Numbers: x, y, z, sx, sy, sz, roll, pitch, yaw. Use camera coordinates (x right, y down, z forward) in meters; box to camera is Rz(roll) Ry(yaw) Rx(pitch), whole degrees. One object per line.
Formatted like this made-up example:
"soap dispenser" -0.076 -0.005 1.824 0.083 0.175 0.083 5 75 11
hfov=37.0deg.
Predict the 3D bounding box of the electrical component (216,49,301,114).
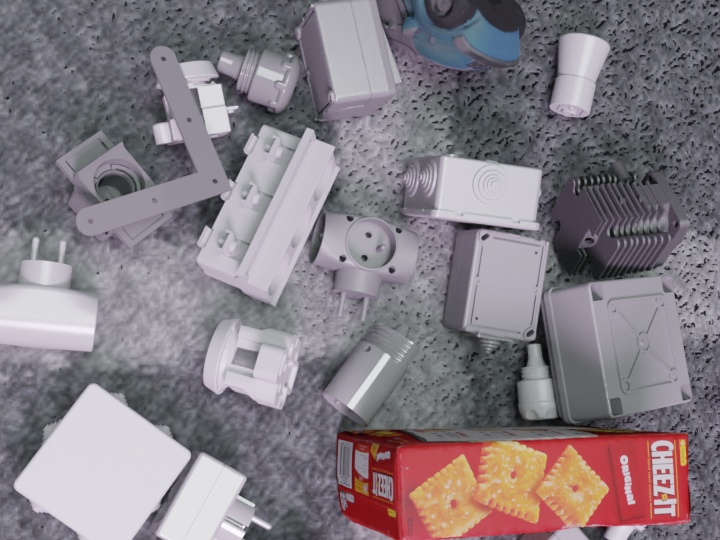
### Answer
"electrical component" -0.080 -0.153 0.839 0.062 0.048 0.048 20 77 -6

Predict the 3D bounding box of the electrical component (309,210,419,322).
"electrical component" 0.000 0.000 0.840 0.077 0.044 0.079 13 79 -14

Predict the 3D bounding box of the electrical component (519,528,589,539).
"electrical component" 0.157 0.250 0.850 0.076 0.047 0.083 -42 95 -17

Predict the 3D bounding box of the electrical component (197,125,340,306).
"electrical component" -0.070 -0.043 0.815 0.063 0.078 0.121 22 76 10

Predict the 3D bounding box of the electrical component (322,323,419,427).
"electrical component" 0.012 0.076 0.834 0.043 0.043 0.081 39 74 -8

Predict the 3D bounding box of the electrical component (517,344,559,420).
"electrical component" 0.145 0.091 0.875 0.035 0.035 0.061 -1 80 -16

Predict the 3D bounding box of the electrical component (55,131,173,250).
"electrical component" -0.182 -0.054 0.784 0.042 0.064 0.081 -41 95 -30

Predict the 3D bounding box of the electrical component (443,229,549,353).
"electrical component" 0.106 0.018 0.863 0.062 0.061 0.096 10 88 -15

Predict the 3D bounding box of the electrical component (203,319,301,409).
"electrical component" -0.080 0.068 0.795 0.057 0.078 0.058 14 78 7

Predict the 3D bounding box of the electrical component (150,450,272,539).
"electrical component" -0.102 0.179 0.785 0.077 0.047 0.065 31 75 -10

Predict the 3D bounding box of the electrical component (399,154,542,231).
"electrical component" 0.087 -0.061 0.847 0.100 0.100 0.048 6 93 -15

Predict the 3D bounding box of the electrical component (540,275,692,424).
"electrical component" 0.208 0.062 0.869 0.109 0.056 0.108 -4 83 -38

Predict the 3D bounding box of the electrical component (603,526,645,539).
"electrical component" 0.221 0.195 0.879 0.048 0.048 0.062 33 82 -10

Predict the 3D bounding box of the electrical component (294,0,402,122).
"electrical component" -0.010 -0.173 0.852 0.061 0.062 0.096 -11 86 -17

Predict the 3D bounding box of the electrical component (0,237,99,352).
"electrical component" -0.228 0.016 0.773 0.077 0.043 0.079 7 80 -15

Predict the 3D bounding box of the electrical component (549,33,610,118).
"electrical component" 0.185 -0.164 0.919 0.044 0.044 0.065 15 83 -14

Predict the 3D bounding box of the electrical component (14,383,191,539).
"electrical component" -0.183 0.141 0.765 0.100 0.048 0.099 38 74 -8

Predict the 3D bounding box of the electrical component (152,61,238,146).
"electrical component" -0.128 -0.128 0.821 0.066 0.048 0.055 -12 93 -17
